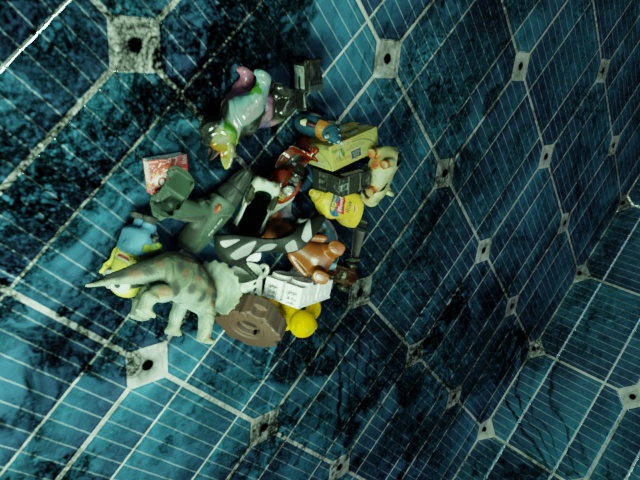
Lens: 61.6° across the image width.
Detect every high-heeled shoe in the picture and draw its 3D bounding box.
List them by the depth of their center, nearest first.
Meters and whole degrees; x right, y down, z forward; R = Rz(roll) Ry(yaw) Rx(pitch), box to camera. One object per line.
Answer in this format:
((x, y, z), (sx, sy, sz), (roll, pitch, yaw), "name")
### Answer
((-0.116, -0.019, 1.223), (0.249, 0.086, 0.145), (-40, 106, -9), "high-heeled shoe")

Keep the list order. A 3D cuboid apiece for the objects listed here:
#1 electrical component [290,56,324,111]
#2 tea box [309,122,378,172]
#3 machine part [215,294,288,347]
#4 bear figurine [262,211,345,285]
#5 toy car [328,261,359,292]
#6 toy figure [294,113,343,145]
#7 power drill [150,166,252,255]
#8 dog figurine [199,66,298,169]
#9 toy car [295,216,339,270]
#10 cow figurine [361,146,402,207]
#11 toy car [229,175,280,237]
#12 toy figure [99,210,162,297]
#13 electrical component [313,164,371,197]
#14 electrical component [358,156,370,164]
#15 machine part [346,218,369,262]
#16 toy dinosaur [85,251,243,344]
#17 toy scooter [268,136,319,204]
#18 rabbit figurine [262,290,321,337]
((-0.030, -0.366, 1.258), (0.048, 0.075, 0.119), (-23, 119, -35), "electrical component")
((0.059, -0.243, 1.383), (0.169, 0.098, 0.068), (-29, 126, -30), "tea box")
((-0.170, 0.200, 1.316), (0.179, 0.180, 0.056), (60, 38, -41), "machine part")
((-0.053, 0.014, 1.328), (0.196, 0.132, 0.120), (32, 85, -11), "bear figurine")
((0.041, 0.093, 1.555), (0.202, 0.053, 0.089), (22, 96, -48), "toy car")
((0.000, -0.264, 1.275), (0.064, 0.155, 0.057), (-20, 124, -35), "toy figure")
((-0.254, -0.087, 1.147), (0.232, 0.086, 0.207), (-57, 162, -1), "power drill")
((-0.161, -0.254, 1.167), (0.191, 0.109, 0.219), (21, 97, -49), "dog figurine")
((-0.003, -0.004, 1.443), (0.103, 0.109, 0.161), (-52, 130, -49), "toy car")
((0.160, -0.169, 1.443), (0.127, 0.086, 0.194), (-26, 151, -38), "cow figurine")
((-0.154, -0.058, 1.250), (0.073, 0.056, 0.201), (19, 124, -15), "toy car")
((-0.379, 0.032, 1.104), (0.089, 0.082, 0.180), (19, 92, -47), "toy figure")
((0.047, -0.160, 1.382), (0.115, 0.134, 0.058), (-16, 120, -36), "electrical component")
((0.127, -0.223, 1.481), (0.094, 0.063, 0.021), (0, 108, -43), "electrical component")
((0.107, -0.002, 1.568), (0.084, 0.039, 0.139), (26, 72, -51), "machine part")
((-0.293, 0.093, 1.118), (0.404, 0.131, 0.192), (53, 45, -56), "toy dinosaur")
((-0.057, -0.168, 1.265), (0.075, 0.135, 0.184), (31, 77, -27), "toy scooter")
((-0.070, 0.208, 1.413), (0.162, 0.173, 0.121), (7, 100, -41), "rabbit figurine")
